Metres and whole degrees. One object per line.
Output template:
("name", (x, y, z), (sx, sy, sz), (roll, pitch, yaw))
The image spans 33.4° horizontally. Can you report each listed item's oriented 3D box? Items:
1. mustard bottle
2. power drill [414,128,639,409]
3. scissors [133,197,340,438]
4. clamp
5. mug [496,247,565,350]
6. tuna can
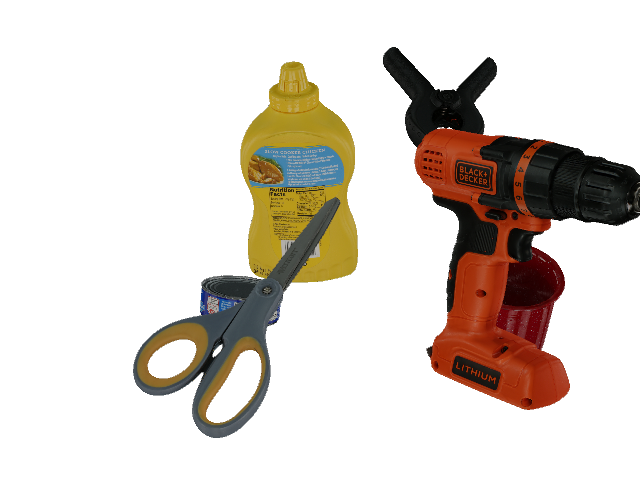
("mustard bottle", (-0.018, -0.058, 0.901), (0.096, 0.192, 0.058), (0, 31, 5))
("power drill", (0.142, 0.019, 0.755), (0.057, 0.188, 0.185), (-12, 21, -38))
("scissors", (-0.055, 0.039, 0.702), (0.096, 0.201, 0.016), (8, -40, 11))
("clamp", (0.115, -0.139, 1.083), (0.120, 0.039, 0.171), (8, 45, 7))
("mug", (0.163, 0.053, 0.980), (0.093, 0.081, 0.117), (-16, 43, -21))
("tuna can", (-0.084, 0.064, 1.125), (0.086, 0.034, 0.086), (6, 13, -1))
